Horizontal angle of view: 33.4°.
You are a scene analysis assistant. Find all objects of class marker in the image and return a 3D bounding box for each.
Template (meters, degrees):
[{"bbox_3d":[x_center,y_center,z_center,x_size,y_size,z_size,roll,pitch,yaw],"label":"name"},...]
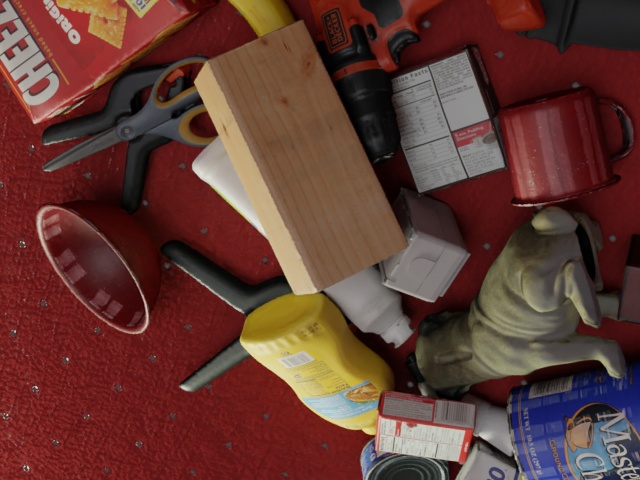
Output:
[{"bbox_3d":[0.117,0.164,1.042,0.020,0.020,0.121,-25,98,26],"label":"marker"}]

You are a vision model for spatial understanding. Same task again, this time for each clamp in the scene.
[{"bbox_3d":[-0.064,0.071,1.068,0.210,0.036,0.164,-6,107,21],"label":"clamp"},{"bbox_3d":[-0.194,-0.117,1.048,0.120,0.039,0.172,32,112,-11],"label":"clamp"}]

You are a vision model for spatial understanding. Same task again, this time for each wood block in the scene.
[{"bbox_3d":[-0.018,-0.065,0.899,0.090,0.091,0.206,-26,93,-14],"label":"wood block"}]

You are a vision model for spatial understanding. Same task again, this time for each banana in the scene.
[{"bbox_3d":[-0.046,-0.171,0.969,0.069,0.037,0.198,-29,104,4],"label":"banana"}]

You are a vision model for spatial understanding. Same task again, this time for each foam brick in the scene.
[{"bbox_3d":[0.283,0.035,0.901,0.051,0.078,0.053,9,113,17],"label":"foam brick"}]

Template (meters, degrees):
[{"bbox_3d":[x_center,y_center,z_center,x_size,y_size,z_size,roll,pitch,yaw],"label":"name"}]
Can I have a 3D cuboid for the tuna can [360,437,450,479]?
[{"bbox_3d":[0.084,0.225,1.049,0.086,0.034,0.086,-2,126,-3],"label":"tuna can"}]

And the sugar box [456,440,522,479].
[{"bbox_3d":[0.207,0.274,1.014,0.176,0.048,0.093,26,96,2],"label":"sugar box"}]

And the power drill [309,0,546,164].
[{"bbox_3d":[0.086,-0.174,0.884,0.188,0.057,0.184,-21,78,24],"label":"power drill"}]

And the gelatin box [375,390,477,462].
[{"bbox_3d":[0.096,0.172,0.985,0.089,0.030,0.073,7,145,6],"label":"gelatin box"}]

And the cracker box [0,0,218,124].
[{"bbox_3d":[-0.227,-0.233,1.004,0.214,0.072,0.164,-29,96,27],"label":"cracker box"}]

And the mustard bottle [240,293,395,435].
[{"bbox_3d":[0.016,0.129,1.021,0.096,0.058,0.191,-21,127,31],"label":"mustard bottle"}]

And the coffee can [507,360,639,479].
[{"bbox_3d":[0.250,0.165,0.945,0.140,0.102,0.103,-17,102,25],"label":"coffee can"}]

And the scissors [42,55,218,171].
[{"bbox_3d":[-0.165,-0.097,1.023,0.202,0.016,0.096,-38,108,18],"label":"scissors"}]

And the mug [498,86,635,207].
[{"bbox_3d":[0.207,-0.082,0.889,0.117,0.093,0.081,-16,99,-6],"label":"mug"}]

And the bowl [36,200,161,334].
[{"bbox_3d":[-0.211,0.016,1.074,0.162,0.055,0.162,31,144,25],"label":"bowl"}]

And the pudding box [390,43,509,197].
[{"bbox_3d":[0.111,-0.105,0.939,0.090,0.039,0.113,-16,99,27],"label":"pudding box"}]

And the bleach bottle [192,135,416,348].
[{"bbox_3d":[-0.006,0.001,0.986,0.068,0.102,0.251,-44,90,2],"label":"bleach bottle"}]
